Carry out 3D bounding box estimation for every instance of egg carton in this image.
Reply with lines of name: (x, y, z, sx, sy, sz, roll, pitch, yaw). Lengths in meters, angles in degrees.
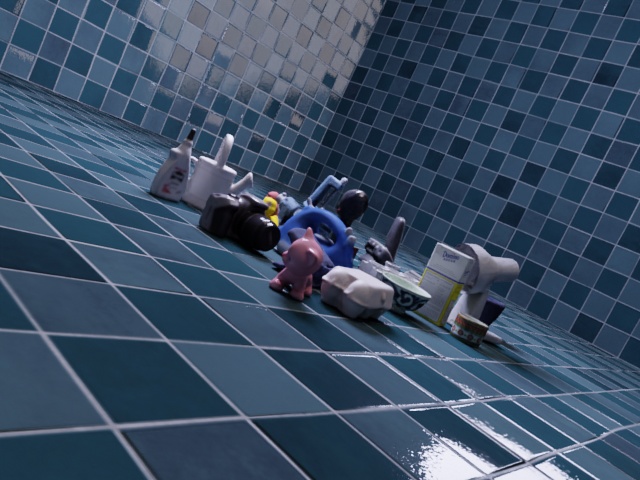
egg carton: (0.070, 0.099, 1.056, 0.107, 0.069, 0.151, 29, 7, 28)

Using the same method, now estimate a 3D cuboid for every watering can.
watering can: (-0.251, -0.167, 1.419, 0.173, 0.194, 0.100, 20, 8, -37)

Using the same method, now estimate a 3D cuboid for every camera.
camera: (-0.152, -0.041, 1.196, 0.136, 0.101, 0.144, 31, 8, 40)

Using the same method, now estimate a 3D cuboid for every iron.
iron: (0.012, 0.005, 1.275, 0.119, 0.141, 0.257, 19, 9, -44)

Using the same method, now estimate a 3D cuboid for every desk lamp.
desk lamp: (0.393, 0.127, 1.417, 0.204, 0.213, 0.117, 21, 7, -31)

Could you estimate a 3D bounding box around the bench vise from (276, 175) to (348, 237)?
bench vise: (-0.025, -0.099, 1.612, 0.207, 0.220, 0.121, 26, 6, 3)

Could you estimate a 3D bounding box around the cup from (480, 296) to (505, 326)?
cup: (0.438, 0.197, 1.561, 0.092, 0.095, 0.118, 25, 6, -3)

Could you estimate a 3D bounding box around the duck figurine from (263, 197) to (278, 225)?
duck figurine: (-0.144, -0.072, 1.547, 0.077, 0.086, 0.105, 29, 8, 34)

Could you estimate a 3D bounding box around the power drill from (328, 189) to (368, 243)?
power drill: (0.056, -0.030, 1.419, 0.075, 0.208, 0.229, 25, 6, -5)

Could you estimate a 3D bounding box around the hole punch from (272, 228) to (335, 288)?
hole punch: (-0.020, 0.036, 1.129, 0.100, 0.091, 0.109, 28, 7, 24)

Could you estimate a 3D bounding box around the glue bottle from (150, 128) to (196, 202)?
glue bottle: (-0.322, -0.175, 1.307, 0.037, 0.173, 0.078, 29, 8, 33)

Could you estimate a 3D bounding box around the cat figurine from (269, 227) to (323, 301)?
cat figurine: (-0.029, 0.037, 0.967, 0.067, 0.118, 0.128, 26, 6, 5)

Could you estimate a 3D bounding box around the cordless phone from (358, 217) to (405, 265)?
cordless phone: (0.207, 0.010, 1.780, 0.094, 0.185, 0.147, 22, 7, -24)

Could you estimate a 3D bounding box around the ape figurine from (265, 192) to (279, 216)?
ape figurine: (-0.155, -0.105, 1.747, 0.076, 0.092, 0.077, 24, 7, -14)
